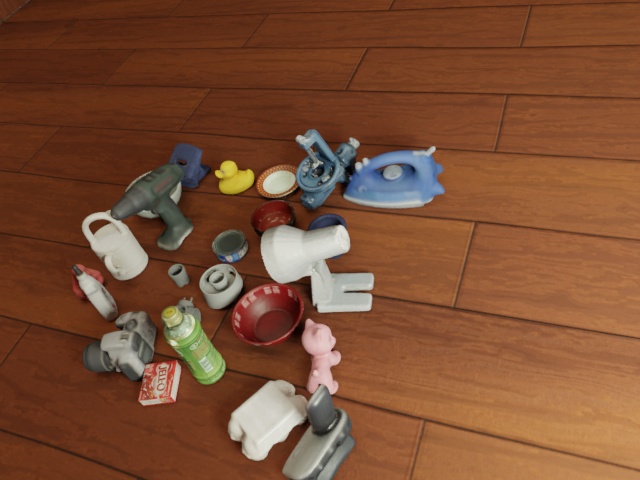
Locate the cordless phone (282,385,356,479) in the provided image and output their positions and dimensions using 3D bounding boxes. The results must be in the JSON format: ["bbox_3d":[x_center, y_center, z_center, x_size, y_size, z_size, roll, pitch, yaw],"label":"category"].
[{"bbox_3d":[-0.015,0.333,0.982,0.093,0.185,0.148,18,56,29],"label":"cordless phone"}]

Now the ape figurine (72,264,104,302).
[{"bbox_3d":[-0.587,0.097,1.428,0.078,0.092,0.076,-33,48,-14],"label":"ape figurine"}]

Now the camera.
[{"bbox_3d":[-0.446,0.231,1.259,0.136,0.101,0.143,-9,47,8],"label":"camera"}]

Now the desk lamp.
[{"bbox_3d":[-0.002,0.052,1.214,0.203,0.214,0.118,-4,48,13],"label":"desk lamp"}]

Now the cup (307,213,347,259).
[{"bbox_3d":[0.012,0.005,1.335,0.118,0.095,0.091,-21,46,-3],"label":"cup"}]

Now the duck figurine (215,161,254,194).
[{"bbox_3d":[-0.240,-0.182,1.585,0.104,0.086,0.077,-14,46,4],"label":"duck figurine"}]

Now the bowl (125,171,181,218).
[{"bbox_3d":[-0.455,-0.116,1.596,0.167,0.075,0.167,-8,47,9],"label":"bowl"}]

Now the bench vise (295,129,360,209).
[{"bbox_3d":[0.007,-0.211,1.447,0.121,0.220,0.208,14,54,27],"label":"bench vise"}]

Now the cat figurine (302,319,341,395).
[{"bbox_3d":[-0.003,0.222,1.126,0.067,0.118,0.128,-6,48,12],"label":"cat figurine"}]

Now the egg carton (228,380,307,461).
[{"bbox_3d":[-0.097,0.338,1.082,0.150,0.069,0.107,-39,50,-19],"label":"egg carton"}]

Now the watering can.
[{"bbox_3d":[-0.518,-0.001,1.427,0.101,0.194,0.172,-31,48,-12],"label":"watering can"}]

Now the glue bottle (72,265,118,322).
[{"bbox_3d":[-0.530,0.116,1.338,0.037,0.173,0.078,-32,48,-13],"label":"glue bottle"}]

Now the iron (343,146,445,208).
[{"bbox_3d":[0.172,-0.163,1.409,0.258,0.142,0.118,-5,48,12],"label":"iron"}]

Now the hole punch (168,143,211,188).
[{"bbox_3d":[-0.387,-0.216,1.655,0.108,0.091,0.101,16,55,28],"label":"hole punch"}]

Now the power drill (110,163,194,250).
[{"bbox_3d":[-0.410,-0.076,1.453,0.075,0.209,0.230,12,53,26],"label":"power drill"}]
